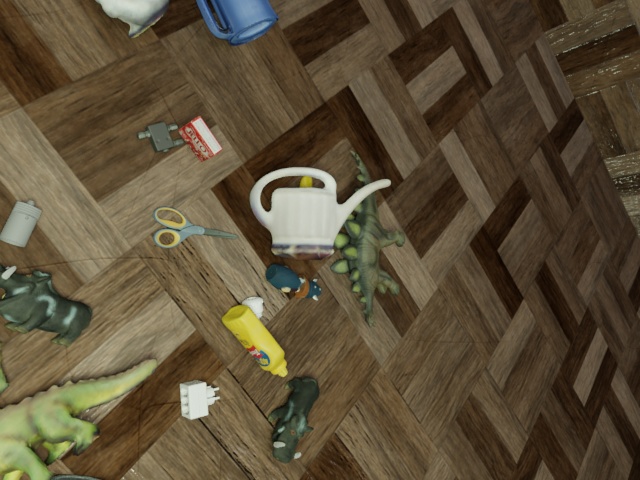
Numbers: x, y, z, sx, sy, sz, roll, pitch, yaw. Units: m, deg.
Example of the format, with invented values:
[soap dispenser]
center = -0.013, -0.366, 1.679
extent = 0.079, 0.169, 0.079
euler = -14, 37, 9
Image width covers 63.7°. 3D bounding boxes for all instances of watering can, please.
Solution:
[watering can]
center = 0.004, -0.063, 1.248
extent = 0.348, 0.104, 0.225
euler = 2, 87, -8

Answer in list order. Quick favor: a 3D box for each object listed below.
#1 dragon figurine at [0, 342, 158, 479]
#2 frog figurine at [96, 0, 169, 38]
[dragon figurine]
center = -0.500, 0.277, 0.857
extent = 0.241, 0.121, 0.418
euler = 51, 55, -10
[frog figurine]
center = -0.398, -0.519, 1.066
extent = 0.138, 0.124, 0.157
euler = -49, 125, -11
